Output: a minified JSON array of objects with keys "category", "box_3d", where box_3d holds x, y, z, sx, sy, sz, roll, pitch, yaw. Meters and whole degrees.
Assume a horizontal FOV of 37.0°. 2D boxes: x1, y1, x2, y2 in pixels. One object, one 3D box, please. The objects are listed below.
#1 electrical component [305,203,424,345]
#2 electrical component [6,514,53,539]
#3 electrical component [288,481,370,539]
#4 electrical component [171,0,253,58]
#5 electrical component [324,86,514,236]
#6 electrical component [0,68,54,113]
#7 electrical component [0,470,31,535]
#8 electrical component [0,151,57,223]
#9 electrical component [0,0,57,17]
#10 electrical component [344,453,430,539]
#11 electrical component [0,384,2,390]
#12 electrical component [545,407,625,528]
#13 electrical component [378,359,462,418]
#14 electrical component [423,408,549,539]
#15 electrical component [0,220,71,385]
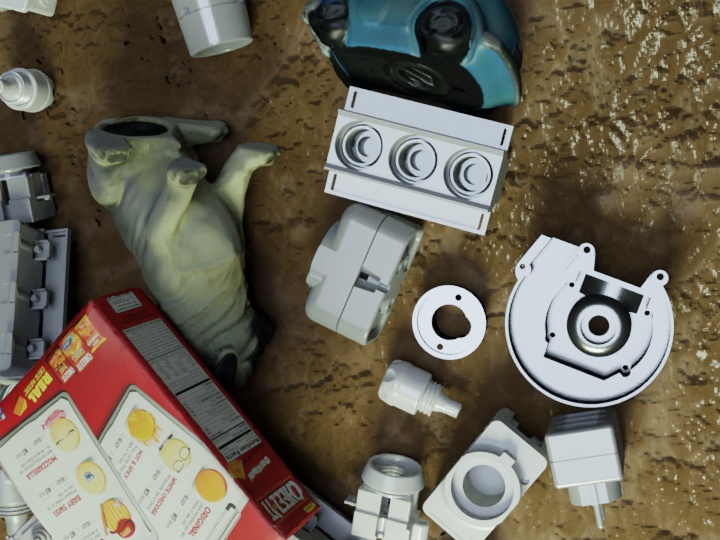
[{"category":"electrical component","box_3d":[0.000,0.000,0.803,0.059,0.054,0.095,25,100,12]},{"category":"electrical component","box_3d":[-0.228,0.209,0.858,0.062,0.096,0.061,-43,84,14]},{"category":"electrical component","box_3d":[-0.054,0.211,0.830,0.121,0.063,0.078,36,102,10]},{"category":"electrical component","box_3d":[-0.111,-0.191,0.818,0.055,0.055,0.047,-14,94,16]},{"category":"electrical component","box_3d":[0.044,-0.079,0.780,0.121,0.063,0.078,16,98,13]},{"category":"electrical component","box_3d":[-0.273,-0.145,0.861,0.035,0.061,0.035,1,95,15]},{"category":"electrical component","box_3d":[-0.290,0.190,0.902,0.043,0.043,0.062,-3,95,15]},{"category":"electrical component","box_3d":[-0.282,-0.067,0.878,0.066,0.048,0.055,-6,100,16]},{"category":"electrical component","box_3d":[-0.283,-0.256,0.861,0.100,0.048,0.099,18,99,13]},{"category":"electrical component","box_3d":[0.023,0.173,0.816,0.066,0.048,0.055,12,105,14]},{"category":"electrical component","box_3d":[-0.387,0.108,0.911,0.150,0.062,0.089,-2,94,15]},{"category":"electrical component","box_3d":[0.165,0.144,0.765,0.047,0.066,0.076,-11,91,16]},{"category":"electrical component","box_3d":[0.047,0.093,0.809,0.061,0.035,0.035,24,100,10]},{"category":"electrical component","box_3d":[0.094,0.153,0.789,0.050,0.056,0.089,40,103,9]},{"category":"electrical component","box_3d":[-0.276,0.026,0.856,0.079,0.063,0.121,-5,75,15]}]
